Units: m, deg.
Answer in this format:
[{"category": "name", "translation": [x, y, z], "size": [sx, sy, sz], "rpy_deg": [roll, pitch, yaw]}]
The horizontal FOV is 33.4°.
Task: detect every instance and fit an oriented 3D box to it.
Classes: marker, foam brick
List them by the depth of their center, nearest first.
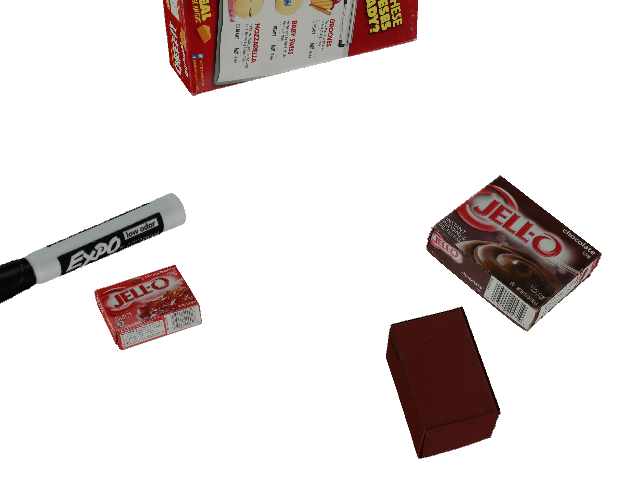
[{"category": "marker", "translation": [-0.127, 0.004, 0.572], "size": [0.120, 0.020, 0.020], "rpy_deg": [-26, 14, -32]}, {"category": "foam brick", "translation": [0.079, 0.093, 0.696], "size": [0.051, 0.078, 0.053], "rpy_deg": [-12, -29, -7]}]

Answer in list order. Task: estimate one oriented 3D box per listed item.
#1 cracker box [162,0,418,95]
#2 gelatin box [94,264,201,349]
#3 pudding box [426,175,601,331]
[{"category": "cracker box", "translation": [-0.026, -0.228, 0.888], "size": [0.213, 0.164, 0.072], "rpy_deg": [-18, 41, -18]}, {"category": "gelatin box", "translation": [-0.173, 0.066, 1.070], "size": [0.089, 0.030, 0.073], "rpy_deg": [-17, 38, -19]}, {"category": "pudding box", "translation": [0.158, 0.009, 0.879], "size": [0.089, 0.113, 0.039], "rpy_deg": [-36, -23, -29]}]
